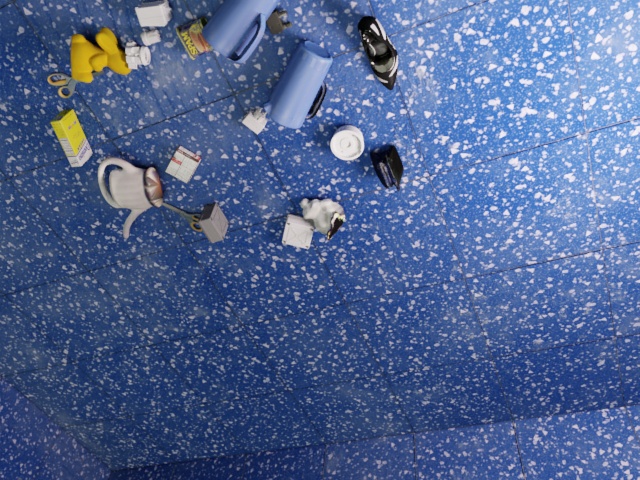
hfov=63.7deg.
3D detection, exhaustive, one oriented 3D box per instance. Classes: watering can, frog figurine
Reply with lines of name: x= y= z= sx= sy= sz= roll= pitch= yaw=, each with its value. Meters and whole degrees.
watering can: x=-0.681 y=-0.152 z=1.892 sx=0.224 sy=0.106 sz=0.340 roll=-1 pitch=125 yaw=8
frog figurine: x=0.006 y=-0.094 z=1.867 sx=0.161 sy=0.124 sz=0.134 roll=35 pitch=144 yaw=26
